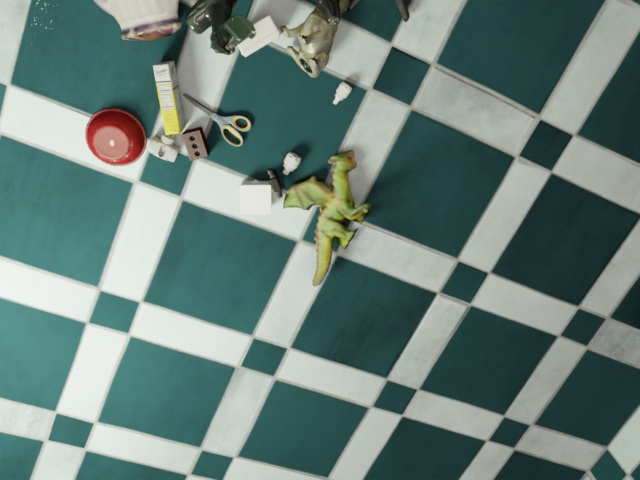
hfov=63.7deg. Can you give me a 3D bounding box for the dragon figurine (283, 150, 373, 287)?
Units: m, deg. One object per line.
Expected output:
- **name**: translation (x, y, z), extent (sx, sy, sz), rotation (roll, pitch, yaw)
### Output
- **dragon figurine**: translation (0.005, -0.076, 1.514), extent (0.243, 0.123, 0.406), rotation (34, 103, 0)

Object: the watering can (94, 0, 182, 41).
- **watering can**: translation (-0.388, -0.600, 1.221), extent (0.347, 0.106, 0.220), rotation (-7, 114, 12)
